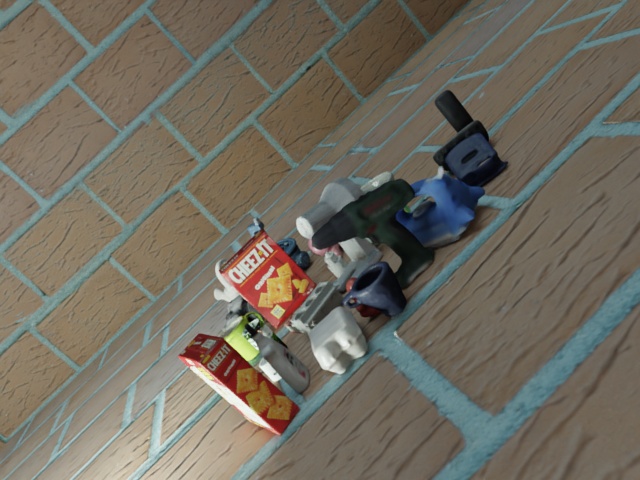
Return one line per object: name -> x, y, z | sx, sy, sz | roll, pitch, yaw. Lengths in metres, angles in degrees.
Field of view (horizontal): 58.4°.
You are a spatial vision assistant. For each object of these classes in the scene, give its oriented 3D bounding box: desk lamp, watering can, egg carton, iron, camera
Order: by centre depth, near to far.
egg carton -> 0.034, 0.195, 1.125 | 0.107, 0.069, 0.150 | -42, 15, 2
iron -> 0.215, -0.061, 1.227 | 0.257, 0.141, 0.119 | -27, 22, 46
desk lamp -> 0.052, -0.018, 1.383 | 0.117, 0.214, 0.203 | -21, 27, 54
camera -> -0.201, 0.205, 1.634 | 0.136, 0.101, 0.143 | -33, 18, 33
watering can -> -0.253, 0.142, 1.758 | 0.173, 0.194, 0.101 | -40, 16, 10

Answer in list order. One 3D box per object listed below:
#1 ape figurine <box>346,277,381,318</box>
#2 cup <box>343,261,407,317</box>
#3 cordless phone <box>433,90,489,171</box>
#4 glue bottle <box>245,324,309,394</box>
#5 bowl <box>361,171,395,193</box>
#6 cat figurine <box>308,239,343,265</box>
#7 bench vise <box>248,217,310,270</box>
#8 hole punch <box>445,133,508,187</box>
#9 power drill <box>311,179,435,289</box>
ape figurine -> 0.089, 0.112, 1.170 | 0.076, 0.092, 0.078 | -24, 24, 49
cup -> 0.112, 0.112, 1.108 | 0.117, 0.095, 0.091 | -40, 16, 11
cordless phone -> 0.326, -0.272, 1.439 | 0.147, 0.185, 0.094 | -40, 16, 12
glue bottle -> -0.090, 0.229, 1.146 | 0.037, 0.173, 0.078 | -41, 15, 6
bowl -> 0.161, -0.117, 1.644 | 0.167, 0.075, 0.167 | -39, 16, 14
cat figurine -> 0.015, 0.006, 1.599 | 0.067, 0.118, 0.128 | -27, 22, 44
bench vise -> -0.165, 0.041, 1.761 | 0.207, 0.220, 0.121 | -36, 17, 23
hole punch -> 0.352, -0.179, 1.300 | 0.108, 0.091, 0.101 | -38, 16, 16
power drill -> 0.125, -0.004, 1.170 | 0.230, 0.208, 0.075 | -44, 15, -5
